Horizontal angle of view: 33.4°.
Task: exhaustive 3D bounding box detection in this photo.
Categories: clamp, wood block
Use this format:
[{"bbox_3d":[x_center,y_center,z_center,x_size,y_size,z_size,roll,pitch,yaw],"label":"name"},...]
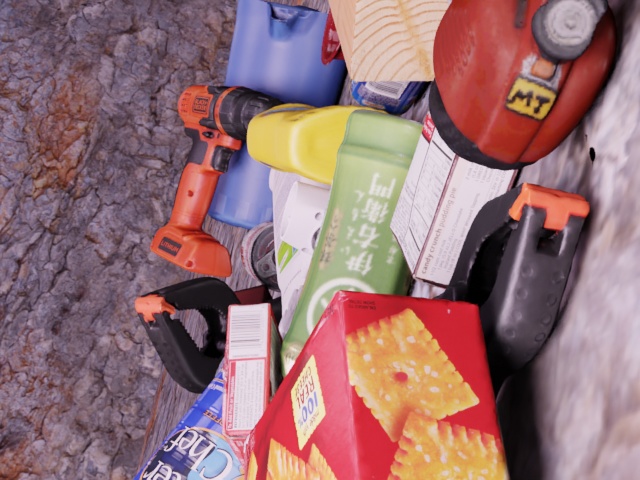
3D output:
[{"bbox_3d":[0.072,0.034,0.495,0.120,0.039,0.172,-104,30,-50],"label":"clamp"},{"bbox_3d":[0.049,-0.194,0.669,0.206,0.090,0.091,-101,11,-47],"label":"wood block"},{"bbox_3d":[-0.076,0.099,0.882,0.036,0.209,0.164,-4,71,33],"label":"clamp"}]

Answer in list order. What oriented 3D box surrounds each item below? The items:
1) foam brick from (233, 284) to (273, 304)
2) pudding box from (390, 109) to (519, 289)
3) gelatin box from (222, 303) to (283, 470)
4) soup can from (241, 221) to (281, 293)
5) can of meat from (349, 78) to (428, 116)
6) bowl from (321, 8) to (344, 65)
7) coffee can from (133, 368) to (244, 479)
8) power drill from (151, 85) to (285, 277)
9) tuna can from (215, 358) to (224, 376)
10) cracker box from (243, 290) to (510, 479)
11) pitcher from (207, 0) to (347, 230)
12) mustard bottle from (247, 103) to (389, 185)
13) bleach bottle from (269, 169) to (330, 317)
[{"bbox_3d":[-0.062,0.089,0.996,0.051,0.053,0.078,-87,-22,-47],"label":"foam brick"},{"bbox_3d":[0.077,-0.038,0.581,0.090,0.039,0.113,-105,30,-71],"label":"pudding box"},{"bbox_3d":[-0.041,0.095,0.680,0.073,0.030,0.089,76,-168,-61],"label":"gelatin box"},{"bbox_3d":[-0.040,0.014,1.043,0.102,0.068,0.068,-170,96,-81],"label":"soup can"},{"bbox_3d":[0.061,-0.152,0.784,0.084,0.057,0.102,125,159,-68],"label":"can of meat"},{"bbox_3d":[0.051,-0.226,0.947,0.162,0.055,0.162,-165,90,-80],"label":"bowl"},{"bbox_3d":[-0.072,0.175,0.744,0.140,0.103,0.103,-51,3,-18],"label":"coffee can"},{"bbox_3d":[-0.101,-0.061,1.060,0.185,0.057,0.188,19,95,58],"label":"power drill"},{"bbox_3d":[-0.039,0.118,0.835,0.034,0.086,0.086,168,117,-77],"label":"tuna can"},{"bbox_3d":[0.018,0.152,0.429,0.164,0.072,0.213,118,153,-52],"label":"cracker box"},{"bbox_3d":[-0.046,-0.133,1.166,0.145,0.149,0.243,20,99,53],"label":"pitcher"},{"bbox_3d":[-0.006,-0.078,0.835,0.192,0.096,0.058,-156,65,-70],"label":"mustard bottle"},{"bbox_3d":[-0.006,0.001,0.901,0.251,0.068,0.103,-90,19,-49],"label":"bleach bottle"}]
